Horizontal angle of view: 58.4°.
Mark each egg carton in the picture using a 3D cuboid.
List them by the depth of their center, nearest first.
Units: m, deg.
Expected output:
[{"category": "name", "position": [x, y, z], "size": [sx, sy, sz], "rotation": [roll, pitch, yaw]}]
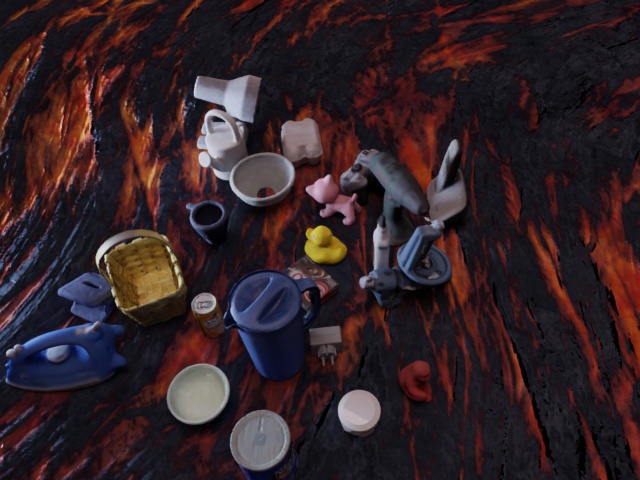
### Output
[{"category": "egg carton", "position": [-0.051, -0.267, 1.558], "size": [0.107, 0.069, 0.150], "rotation": [-9, 53, -3]}]

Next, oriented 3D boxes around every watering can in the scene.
[{"category": "watering can", "position": [-0.246, -0.249, 1.480], "size": [0.101, 0.194, 0.173], "rotation": [2, 53, 6]}]

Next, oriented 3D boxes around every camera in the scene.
[{"category": "camera", "position": [0.141, -0.155, 1.439], "size": [0.136, 0.101, 0.143], "rotation": [30, 60, 24]}]

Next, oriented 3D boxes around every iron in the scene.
[{"category": "iron", "position": [-0.537, 0.231, 1.167], "size": [0.258, 0.141, 0.118], "rotation": [-14, 53, -7]}]

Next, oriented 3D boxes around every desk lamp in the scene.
[{"category": "desk lamp", "position": [-0.246, -0.348, 1.543], "size": [0.203, 0.214, 0.118], "rotation": [2, 53, 6]}]

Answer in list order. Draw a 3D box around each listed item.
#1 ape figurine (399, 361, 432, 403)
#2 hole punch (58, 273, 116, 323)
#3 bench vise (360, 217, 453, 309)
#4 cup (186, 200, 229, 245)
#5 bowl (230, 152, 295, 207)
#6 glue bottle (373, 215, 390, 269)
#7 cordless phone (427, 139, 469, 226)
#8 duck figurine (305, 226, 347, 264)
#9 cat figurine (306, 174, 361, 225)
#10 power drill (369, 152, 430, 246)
[{"category": "ape figurine", "position": [0.192, 0.267, 1.117], "size": [0.076, 0.092, 0.078], "rotation": [27, 59, 22]}, {"category": "hole punch", "position": [-0.511, 0.118, 1.283], "size": [0.108, 0.091, 0.101], "rotation": [17, 56, 17]}, {"category": "bench vise", "position": [0.192, 0.056, 1.198], "size": [0.208, 0.220, 0.121], "rotation": [-32, 57, -19]}, {"category": "cup", "position": [-0.270, -0.039, 1.383], "size": [0.117, 0.095, 0.092], "rotation": [25, 59, 22]}, {"category": "bowl", "position": [-0.142, -0.142, 1.466], "size": [0.167, 0.075, 0.167], "rotation": [-2, 53, 3]}, {"category": "glue bottle", "position": [0.137, 0.005, 1.271], "size": [0.037, 0.173, 0.078], "rotation": [-2, 52, 3]}, {"category": "cordless phone", "position": [0.308, -0.133, 1.356], "size": [0.094, 0.185, 0.147], "rotation": [-3, 52, 2]}, {"category": "duck figurine", "position": [0.012, 0.005, 1.335], "size": [0.104, 0.086, 0.077], "rotation": [19, 56, 18]}, {"category": "cat figurine", "position": [0.034, -0.107, 1.399], "size": [0.127, 0.118, 0.067], "rotation": [16, 55, 16]}, {"category": "power drill", "position": [0.182, -0.086, 1.314], "size": [0.076, 0.209, 0.229], "rotation": [-21, 54, -11]}]
